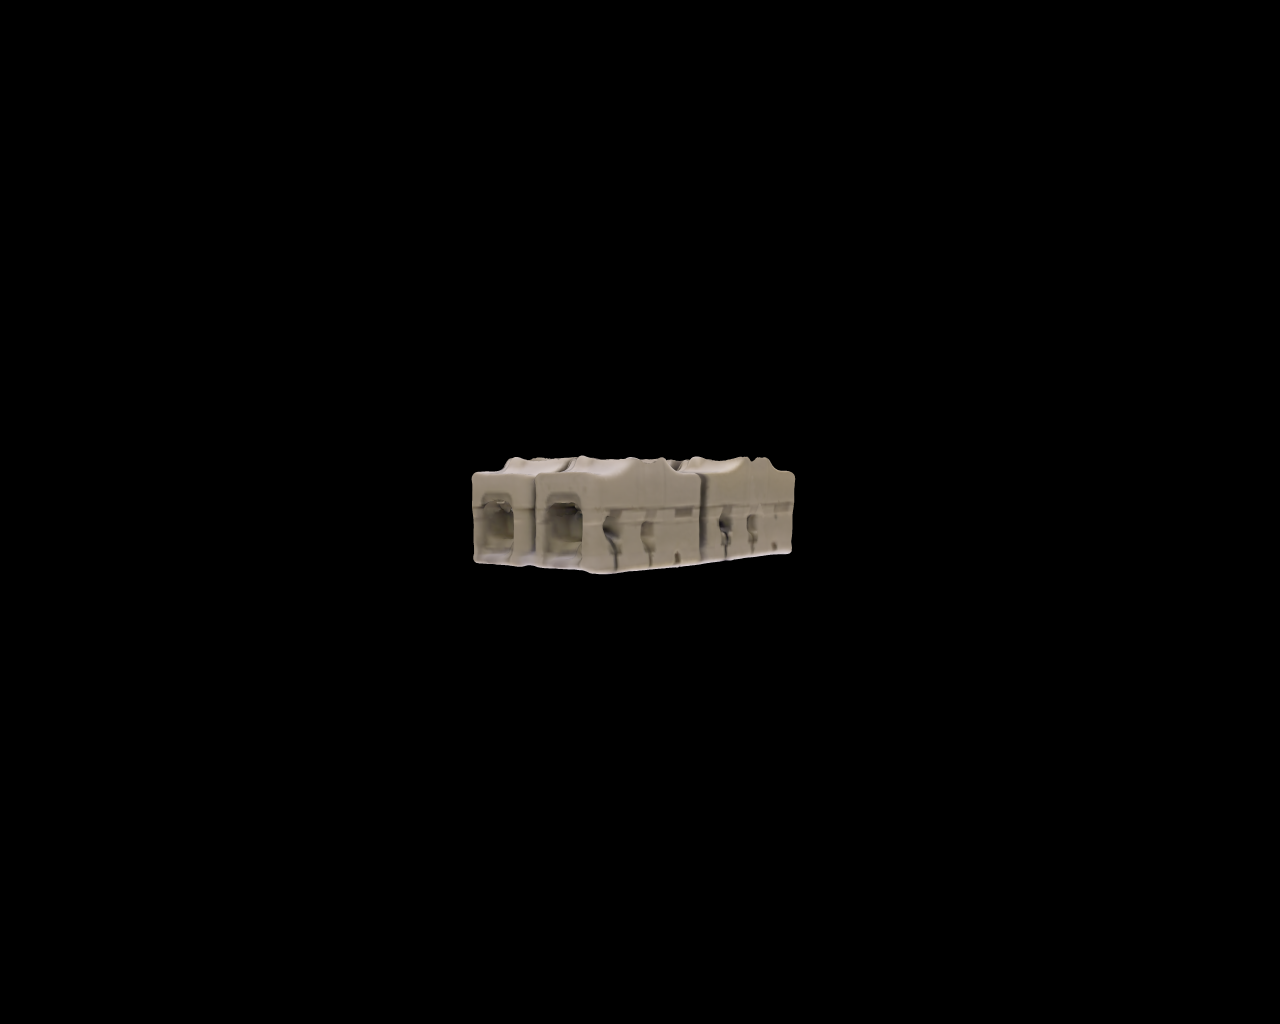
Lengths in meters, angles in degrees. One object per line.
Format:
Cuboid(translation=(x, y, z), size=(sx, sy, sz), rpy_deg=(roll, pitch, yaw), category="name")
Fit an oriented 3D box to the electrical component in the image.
Cuboid(translation=(0.001, -0.003, 0.650), size=(0.105, 0.060, 0.186), rpy_deg=(2, 3, 43), category="electrical component")
